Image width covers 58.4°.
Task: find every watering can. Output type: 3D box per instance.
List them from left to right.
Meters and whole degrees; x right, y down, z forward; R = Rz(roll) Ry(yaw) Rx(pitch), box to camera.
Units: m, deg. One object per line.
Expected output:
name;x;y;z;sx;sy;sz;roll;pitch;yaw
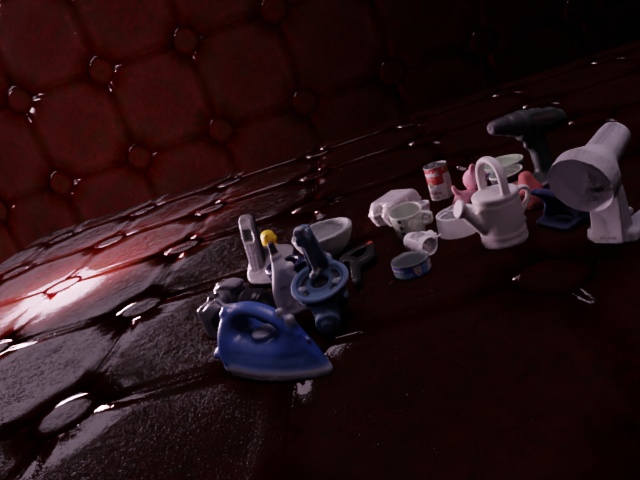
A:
watering can;0.371;-0.083;1.225;0.173;0.194;0.100;-31;22;-31

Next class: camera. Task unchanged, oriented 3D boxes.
camera;-0.183;0.143;1.285;0.136;0.101;0.143;-5;23;37

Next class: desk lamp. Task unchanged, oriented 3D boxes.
desk lamp;0.536;-0.101;1.079;0.204;0.214;0.117;-31;22;-31

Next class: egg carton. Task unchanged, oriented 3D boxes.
egg carton;0.213;-0.093;1.616;0.107;0.069;0.151;1;27;47

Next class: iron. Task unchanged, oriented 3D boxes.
iron;-0.094;0.171;1.050;0.257;0.142;0.119;-3;24;40

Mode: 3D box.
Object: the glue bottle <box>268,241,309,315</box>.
glue bottle;-0.077;0.081;1.240;0.078;0.173;0.037;-22;19;-7

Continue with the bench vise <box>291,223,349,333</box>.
bench vise;-0.014;0.058;1.169;0.121;0.220;0.207;-21;18;-6

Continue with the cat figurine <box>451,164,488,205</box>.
cat figurine;0.391;-0.139;1.490;0.128;0.118;0.067;-27;20;-23

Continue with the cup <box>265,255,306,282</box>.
cup;-0.056;0.090;1.320;0.117;0.095;0.091;-15;19;12

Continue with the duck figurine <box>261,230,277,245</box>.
duck figurine;-0.142;0.015;1.636;0.077;0.086;0.104;-18;18;3

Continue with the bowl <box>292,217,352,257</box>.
bowl;0.014;0.005;1.524;0.167;0.075;0.167;-17;18;6

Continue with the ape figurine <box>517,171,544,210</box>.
ape figurine;0.501;-0.123;1.374;0.078;0.092;0.076;-18;18;3

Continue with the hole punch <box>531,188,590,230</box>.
hole punch;0.524;-0.082;1.235;0.101;0.091;0.108;-25;19;-16

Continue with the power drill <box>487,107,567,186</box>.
power drill;0.547;-0.242;1.483;0.230;0.209;0.075;-25;19;-17

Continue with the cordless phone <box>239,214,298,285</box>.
cordless phone;-0.137;0.020;1.457;0.147;0.185;0.094;-6;22;35
